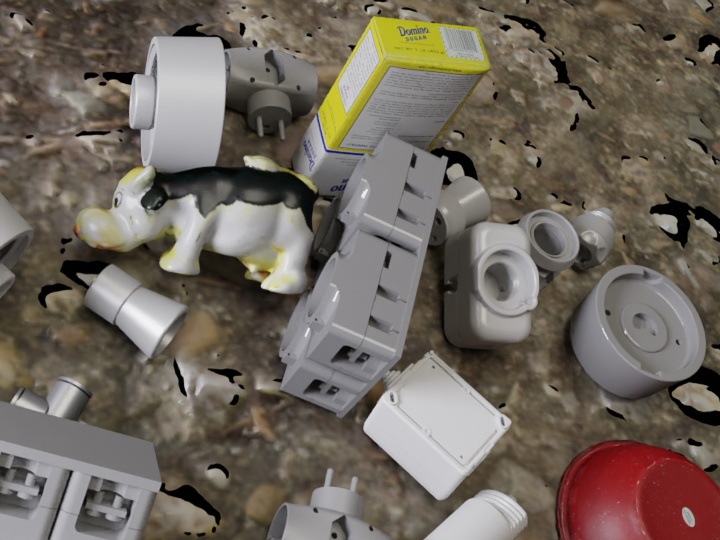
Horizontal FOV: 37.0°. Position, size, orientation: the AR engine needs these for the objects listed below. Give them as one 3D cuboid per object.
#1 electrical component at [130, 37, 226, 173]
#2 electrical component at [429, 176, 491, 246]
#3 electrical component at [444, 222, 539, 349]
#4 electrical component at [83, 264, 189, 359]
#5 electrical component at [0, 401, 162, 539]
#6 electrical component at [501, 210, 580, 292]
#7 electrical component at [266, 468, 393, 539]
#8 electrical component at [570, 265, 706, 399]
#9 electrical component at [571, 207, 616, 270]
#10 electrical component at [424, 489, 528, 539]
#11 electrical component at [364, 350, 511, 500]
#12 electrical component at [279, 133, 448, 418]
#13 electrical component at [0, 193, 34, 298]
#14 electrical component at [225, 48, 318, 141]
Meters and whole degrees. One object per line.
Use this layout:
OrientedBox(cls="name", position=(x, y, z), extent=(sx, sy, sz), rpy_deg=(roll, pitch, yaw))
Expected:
OrientedBox(cls="electrical component", position=(-0.141, -0.124, 0.811), extent=(0.060, 0.108, 0.108), rpy_deg=(3, 59, -18))
OrientedBox(cls="electrical component", position=(0.076, -0.049, 0.910), extent=(0.055, 0.045, 0.045), rpy_deg=(-29, 76, -36))
OrientedBox(cls="electrical component", position=(0.104, 0.012, 0.858), extent=(0.054, 0.059, 0.095), rpy_deg=(6, 78, -22))
OrientedBox(cls="electrical component", position=(-0.158, 0.026, 0.749), extent=(0.065, 0.044, 0.044), rpy_deg=(34, 51, 2))
OrientedBox(cls="electrical component", position=(-0.201, 0.122, 0.630), extent=(0.150, 0.089, 0.061), rpy_deg=(18, 91, -15))
OrientedBox(cls="electrical component", position=(0.150, -0.015, 0.917), extent=(0.078, 0.057, 0.058), rpy_deg=(-33, 79, -37))
OrientedBox(cls="electrical component", position=(-0.018, 0.172, 0.724), extent=(0.077, 0.043, 0.079), rpy_deg=(21, 54, -14))
OrientedBox(cls="electrical component", position=(0.229, 0.057, 0.909), extent=(0.108, 0.060, 0.108), rpy_deg=(13, 56, -19))
OrientedBox(cls="electrical component", position=(0.209, -0.032, 0.966), extent=(0.043, 0.043, 0.062), rpy_deg=(40, 51, 1))
OrientedBox(cls="electrical component", position=(0.085, 0.187, 0.767), extent=(0.081, 0.043, 0.043), rpy_deg=(-32, 78, -37))
OrientedBox(cls="electrical component", position=(0.049, 0.111, 0.790), extent=(0.096, 0.061, 0.062), rpy_deg=(42, 53, 11))
OrientedBox(cls="electrical component", position=(0.000, 0.000, 0.802), extent=(0.060, 0.105, 0.186), rpy_deg=(24, 53, -11))
OrientedBox(cls="electrical component", position=(-0.254, -0.002, 0.678), extent=(0.060, 0.108, 0.108), rpy_deg=(43, 51, -4))
OrientedBox(cls="electrical component", position=(-0.076, -0.140, 0.891), extent=(0.077, 0.043, 0.079), rpy_deg=(6, 59, -24))
